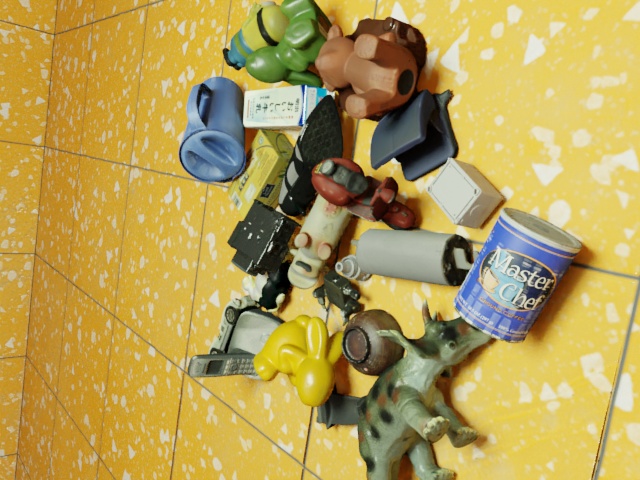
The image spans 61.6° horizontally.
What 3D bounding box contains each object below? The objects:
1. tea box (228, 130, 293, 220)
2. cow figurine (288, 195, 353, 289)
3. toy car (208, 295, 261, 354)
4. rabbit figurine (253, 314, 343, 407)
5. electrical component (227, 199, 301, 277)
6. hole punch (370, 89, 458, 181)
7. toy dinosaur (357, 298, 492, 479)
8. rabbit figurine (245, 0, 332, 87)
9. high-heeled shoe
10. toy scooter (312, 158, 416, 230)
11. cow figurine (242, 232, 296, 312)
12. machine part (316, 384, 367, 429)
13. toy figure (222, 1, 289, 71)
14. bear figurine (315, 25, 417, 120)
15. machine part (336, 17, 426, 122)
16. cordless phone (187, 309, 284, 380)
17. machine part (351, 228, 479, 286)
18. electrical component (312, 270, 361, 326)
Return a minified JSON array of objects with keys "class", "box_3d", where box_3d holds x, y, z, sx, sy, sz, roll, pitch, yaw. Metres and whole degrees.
[{"class":"tea box","box_3d":[-0.117,-0.132,1.120,0.169,0.068,0.098,-54,52,30]},{"class":"cow figurine","box_3d":[-0.002,-0.003,0.960,0.085,0.127,0.194,25,94,5]},{"class":"toy car","box_3d":[-0.188,0.204,1.178,0.056,0.073,0.201,42,118,40]},{"class":"rabbit figurine","box_3d":[-0.017,0.219,0.957,0.162,0.121,0.173,-52,29,6]},{"class":"electrical component","box_3d":[-0.113,0.001,1.028,0.115,0.058,0.134,28,90,45]},{"class":"hole punch","box_3d":[0.135,-0.164,0.829,0.142,0.092,0.116,-32,61,46]},{"class":"toy dinosaur","box_3d":[0.119,0.271,0.810,0.192,0.131,0.404,58,133,48]},{"class":"rabbit figurine","box_3d":[-0.054,-0.351,0.998,0.170,0.159,0.121,-23,68,26]},{"class":"high-heeled shoe","box_3d":[-0.023,-0.154,1.007,0.145,0.086,0.248,-123,47,-64]},{"class":"toy scooter","box_3d":[0.066,-0.075,0.822,0.184,0.135,0.075,29,87,8]},{"class":"cow figurine","box_3d":[-0.085,0.061,1.074,0.098,0.068,0.167,51,125,35]},{"class":"machine part","box_3d":[0.038,0.295,0.950,0.139,0.039,0.084,-9,76,49]},{"class":"toy figure","box_3d":[-0.131,-0.425,1.143,0.180,0.082,0.089,-32,84,35]},{"class":"bear figurine","box_3d":[0.047,-0.263,0.819,0.196,0.132,0.120,32,123,37]},{"class":"machine part","box_3d":[0.093,-0.285,0.903,0.179,0.056,0.179,-2,87,49]},{"class":"cordless phone","box_3d":[-0.170,0.210,1.077,0.089,0.184,0.146,40,117,46]},{"class":"machine part","box_3d":[0.139,0.024,0.821,0.243,0.079,0.079,6,92,47]},{"class":"electrical component","box_3d":[0.031,0.102,0.948,0.102,0.045,0.078,35,149,40]}]
